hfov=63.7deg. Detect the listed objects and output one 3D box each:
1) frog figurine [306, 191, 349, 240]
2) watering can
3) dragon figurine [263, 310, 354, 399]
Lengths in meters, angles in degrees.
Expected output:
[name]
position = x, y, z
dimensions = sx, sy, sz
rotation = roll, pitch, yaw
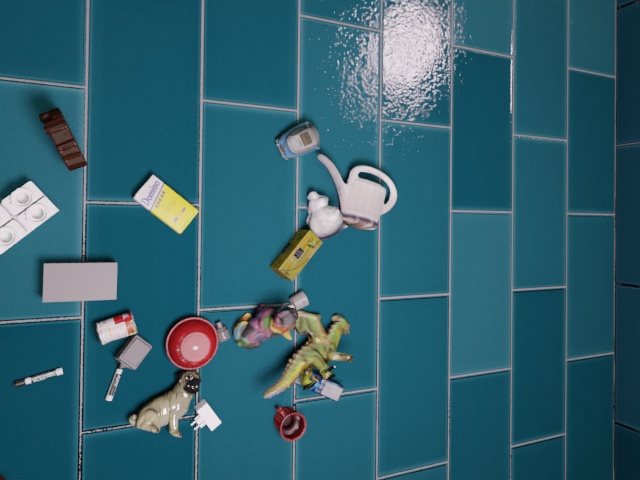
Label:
[frog figurine]
position = 0.005, -0.088, 1.746
dimensions = 0.125, 0.136, 0.158
rotation = -40, 108, -37
[watering can]
position = 0.119, -0.161, 1.814
dimensions = 0.346, 0.104, 0.225
rotation = 16, 84, -25
[dragon figurine]
position = -0.045, 0.353, 1.717
dimensions = 0.412, 0.119, 0.247
rotation = -10, 58, -35
